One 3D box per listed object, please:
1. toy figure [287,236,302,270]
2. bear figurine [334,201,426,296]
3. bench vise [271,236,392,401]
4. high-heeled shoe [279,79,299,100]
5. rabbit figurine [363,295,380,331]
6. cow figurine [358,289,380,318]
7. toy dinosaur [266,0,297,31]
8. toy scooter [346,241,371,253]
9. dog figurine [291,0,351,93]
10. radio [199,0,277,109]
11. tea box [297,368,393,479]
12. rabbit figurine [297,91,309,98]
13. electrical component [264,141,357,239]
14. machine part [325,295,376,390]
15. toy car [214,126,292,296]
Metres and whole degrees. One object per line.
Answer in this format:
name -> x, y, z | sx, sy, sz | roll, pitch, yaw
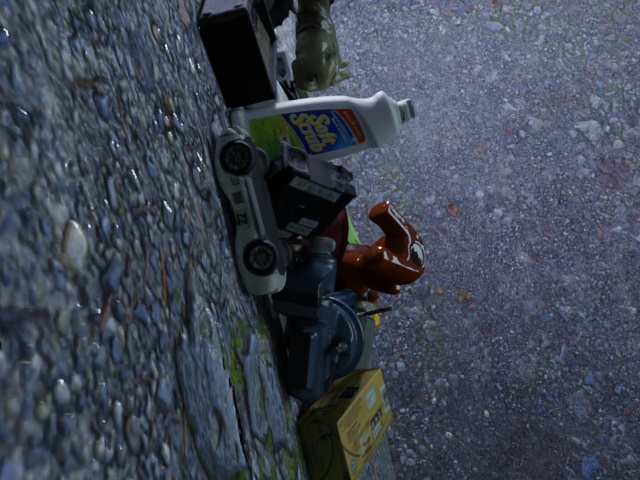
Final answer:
toy figure -> -0.059, -0.026, 0.820 | 0.064, 0.058, 0.154 | -26, 109, -44
bear figurine -> 0.070, 0.033, 0.880 | 0.131, 0.196, 0.120 | 34, 56, -35
bench vise -> 0.008, 0.101, 0.765 | 0.240, 0.129, 0.223 | 0, 85, -66
high-heeled shoe -> -0.073, -0.242, 1.045 | 0.145, 0.086, 0.248 | -48, 120, -79
rabbit figurine -> 0.049, 0.171, 1.173 | 0.173, 0.122, 0.162 | -55, 132, -57
cow figurine -> 0.056, 0.191, 1.049 | 0.195, 0.086, 0.127 | -66, 165, -46
toy dinosaur -> -0.117, -0.467, 0.960 | 0.405, 0.131, 0.192 | -75, 151, -65
toy scooter -> 0.025, 0.039, 1.065 | 0.135, 0.184, 0.075 | -24, 127, -61
dog figurine -> -0.015, -0.399, 1.034 | 0.172, 0.121, 0.190 | -89, 168, -52
radio -> -0.114, -0.304, 0.790 | 0.230, 0.073, 0.130 | -97, 172, -49
tea box -> 0.042, 0.269, 0.796 | 0.169, 0.068, 0.098 | -25, 103, -59
rabbit figurine -> -0.041, -0.267, 1.184 | 0.159, 0.121, 0.170 | -106, -177, -61
electrical component -> -0.034, -0.056, 0.728 | 0.115, 0.134, 0.058 | 22, 43, -27
machine part -> 0.047, 0.215, 0.933 | 0.079, 0.079, 0.243 | 56, 41, -74
toy car -> -0.080, -0.035, 0.632 | 0.073, 0.056, 0.201 | -16, 92, -78
